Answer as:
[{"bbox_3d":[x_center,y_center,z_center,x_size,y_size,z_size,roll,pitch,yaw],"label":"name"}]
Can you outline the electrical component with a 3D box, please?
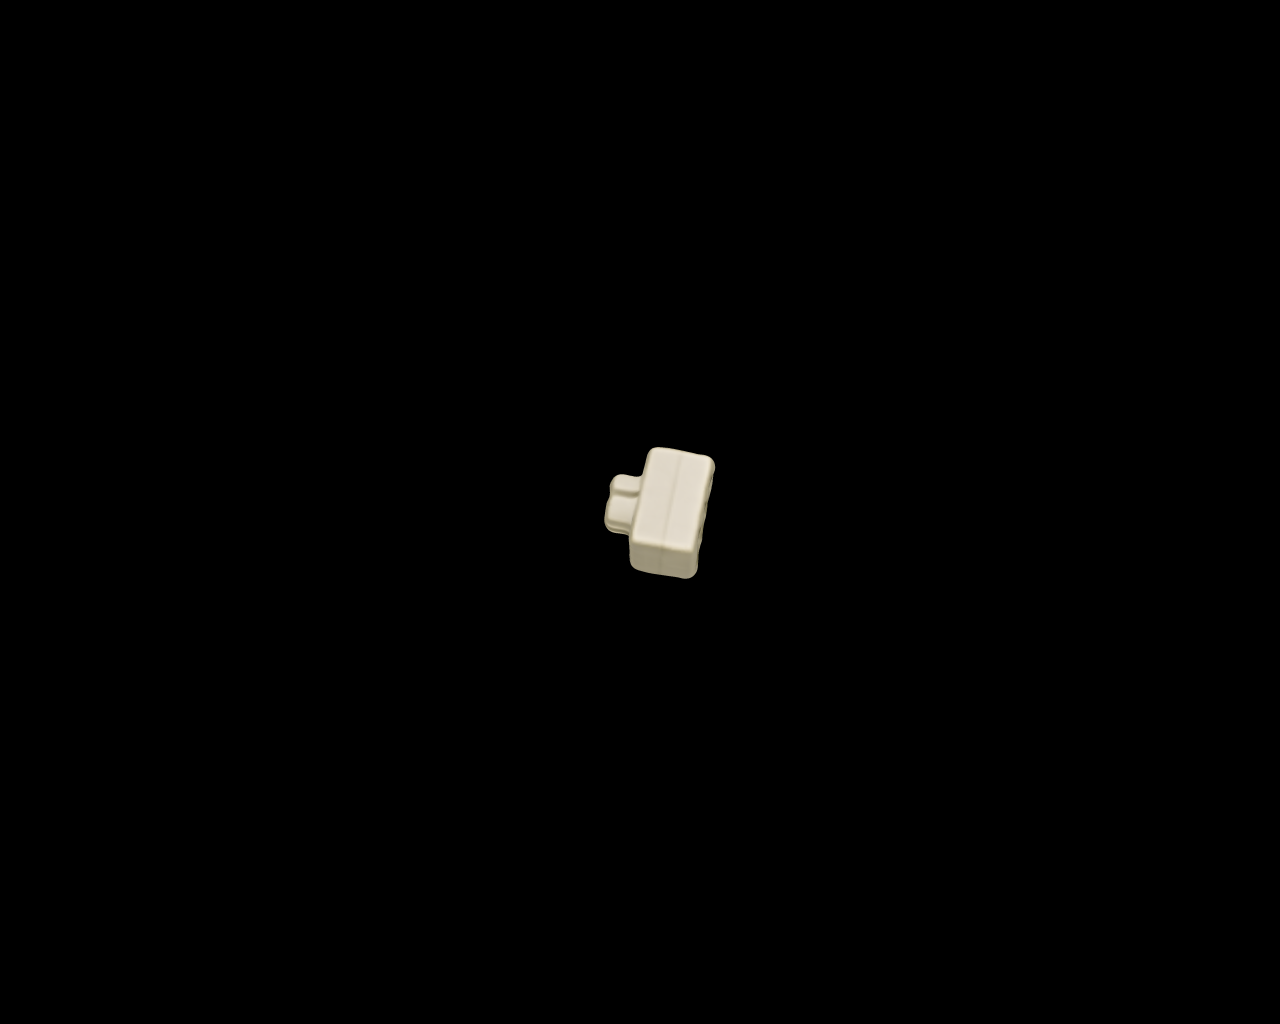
[{"bbox_3d":[0.001,-0.003,0.650,0.077,0.066,0.047,11,-24,5],"label":"electrical component"}]
